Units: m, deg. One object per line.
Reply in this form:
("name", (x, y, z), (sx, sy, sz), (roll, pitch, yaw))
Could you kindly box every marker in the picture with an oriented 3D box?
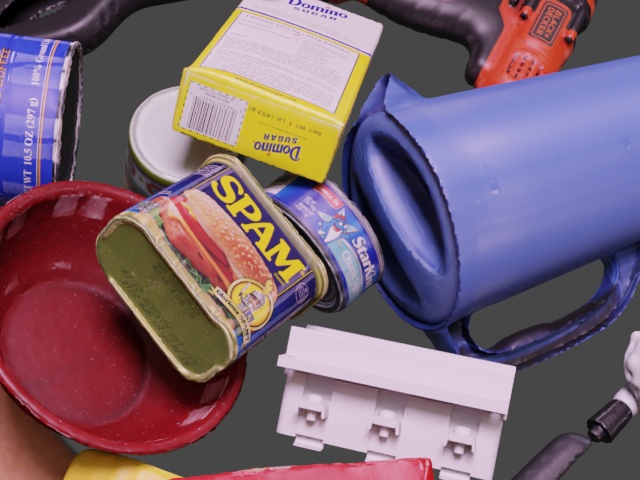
("marker", (0.207, 0.085, 0.660), (0.121, 0.020, 0.020), (-37, 76, -24))

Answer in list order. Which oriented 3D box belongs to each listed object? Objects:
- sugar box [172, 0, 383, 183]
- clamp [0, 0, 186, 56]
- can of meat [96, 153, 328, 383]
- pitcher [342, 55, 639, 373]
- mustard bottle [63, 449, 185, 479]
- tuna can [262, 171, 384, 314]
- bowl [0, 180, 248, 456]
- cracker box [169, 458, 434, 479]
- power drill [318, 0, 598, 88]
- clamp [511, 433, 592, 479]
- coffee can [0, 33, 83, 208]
("sugar box", (-0.020, -0.103, 0.652), (0.093, 0.048, 0.176), (21, 28, 0))
("clamp", (-0.136, -0.163, 0.689), (0.209, 0.036, 0.165), (-40, 53, -20))
("can of meat", (-0.059, 0.015, 0.574), (0.102, 0.058, 0.083), (52, 43, 3))
("pitcher", (0.147, -0.031, 0.654), (0.242, 0.149, 0.145), (-17, 47, -21))
("mustard bottle", (-0.112, 0.207, 0.522), (0.096, 0.058, 0.191), (22, 63, -5))
("tuna can", (-0.004, 0.001, 0.626), (0.033, 0.086, 0.086), (-38, 76, -23))
("bowl", (-0.121, 0.049, 0.580), (0.161, 0.055, 0.162), (22, 47, -27))
("cracker box", (-0.042, 0.190, 0.476), (0.213, 0.072, 0.164), (-1, 67, -19))
("power drill", (0.103, -0.189, 0.753), (0.187, 0.057, 0.184), (28, 63, 4))
("clamp", (0.096, 0.185, 0.582), (0.171, 0.039, 0.120), (-17, 62, -13))
("coffee can", (-0.214, -0.072, 0.614), (0.140, 0.103, 0.103), (6, 64, -8))
